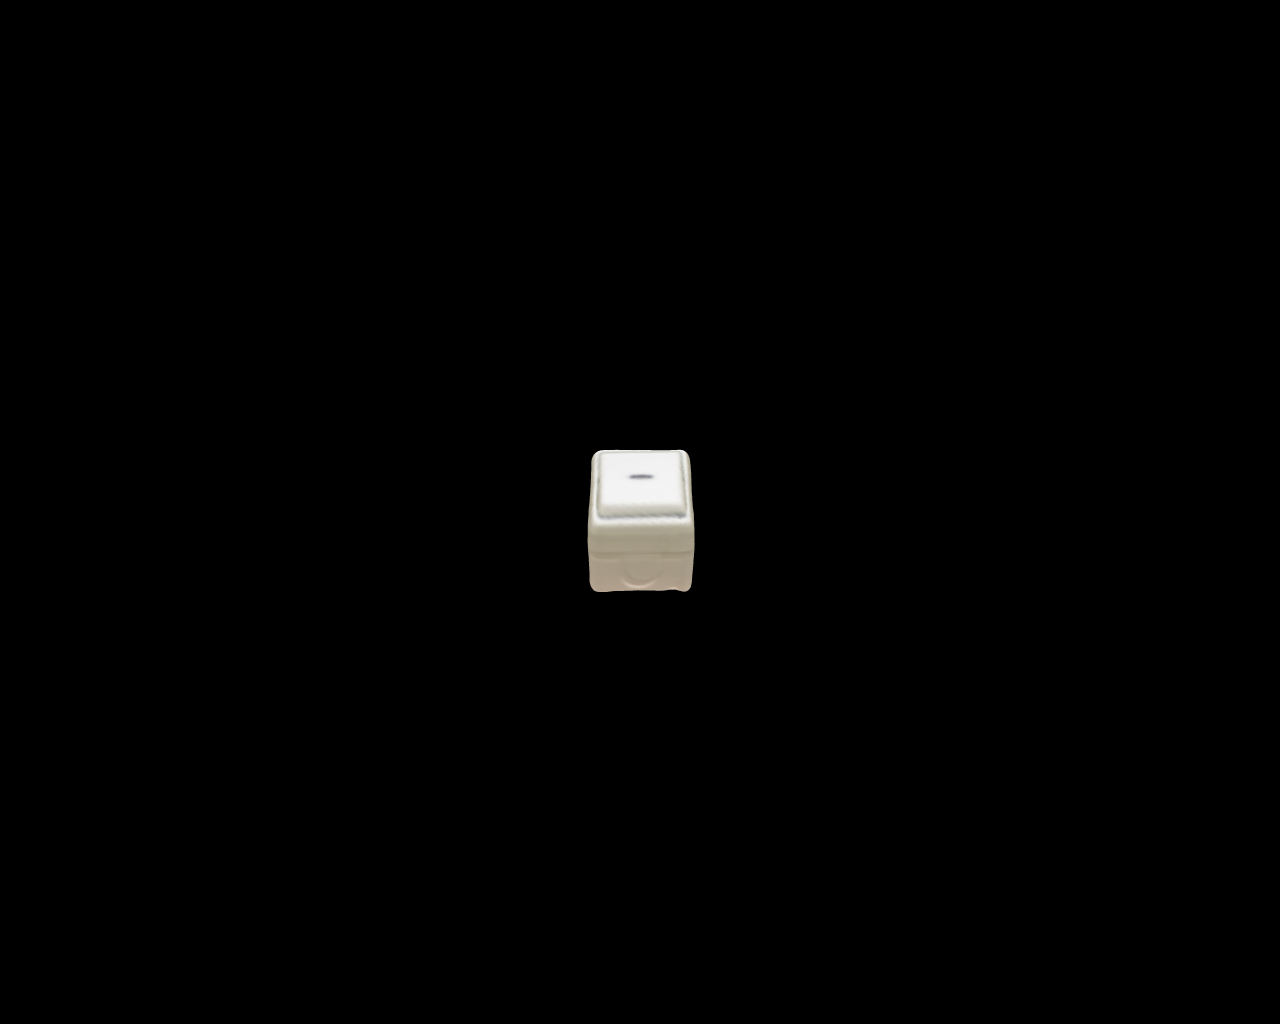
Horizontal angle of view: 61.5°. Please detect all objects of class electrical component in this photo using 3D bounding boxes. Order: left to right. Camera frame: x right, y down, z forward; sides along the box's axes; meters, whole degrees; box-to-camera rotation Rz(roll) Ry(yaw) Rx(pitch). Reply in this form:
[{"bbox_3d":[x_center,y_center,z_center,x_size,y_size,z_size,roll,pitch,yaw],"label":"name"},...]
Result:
[{"bbox_3d":[0.001,-0.003,0.650,0.062,0.061,0.096,0,37,0],"label":"electrical component"}]
